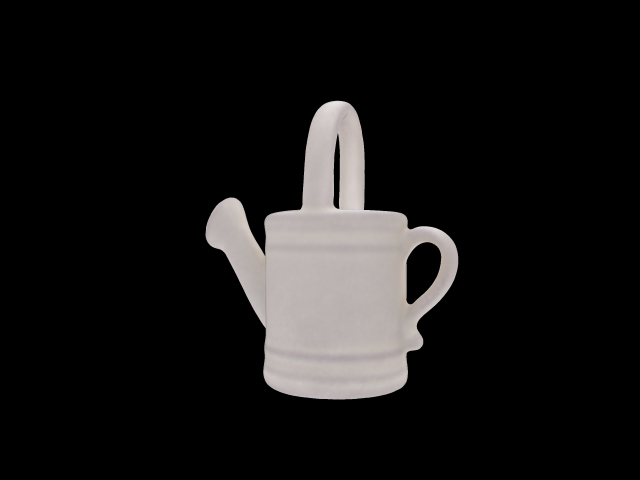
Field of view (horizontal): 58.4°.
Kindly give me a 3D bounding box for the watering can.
[{"bbox_3d":[0.003,0.001,0.398,0.173,0.194,0.101,0,0,-1],"label":"watering can"}]
